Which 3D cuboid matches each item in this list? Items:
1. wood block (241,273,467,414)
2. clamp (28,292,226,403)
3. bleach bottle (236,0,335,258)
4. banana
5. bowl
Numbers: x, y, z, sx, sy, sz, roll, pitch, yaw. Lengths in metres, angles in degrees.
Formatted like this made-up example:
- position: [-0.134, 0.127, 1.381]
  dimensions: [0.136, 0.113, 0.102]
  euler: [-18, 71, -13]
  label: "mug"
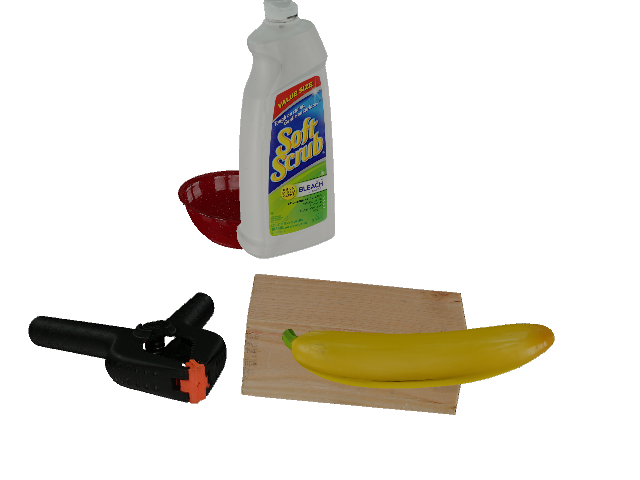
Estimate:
- position: [0.031, 0.100, 1.039]
  dimensions: [0.206, 0.090, 0.091]
  euler: [5, 27, -1]
  label: "wood block"
- position: [-0.127, 0.083, 0.866]
  dimensions: [0.164, 0.036, 0.210]
  euler: [-11, 16, -32]
  label: "clamp"
- position: [-0.039, -0.112, 1.037]
  dimensions: [0.102, 0.251, 0.068]
  euler: [-16, 31, -22]
  label: "bleach bottle"
- position: [0.063, 0.076, 0.746]
  dimensions: [0.198, 0.037, 0.069]
  euler: [1, 28, 10]
  label: "banana"
- position: [-0.096, -0.033, 1.319]
  dimensions: [0.162, 0.055, 0.162]
  euler: [4, 25, -2]
  label: "bowl"
